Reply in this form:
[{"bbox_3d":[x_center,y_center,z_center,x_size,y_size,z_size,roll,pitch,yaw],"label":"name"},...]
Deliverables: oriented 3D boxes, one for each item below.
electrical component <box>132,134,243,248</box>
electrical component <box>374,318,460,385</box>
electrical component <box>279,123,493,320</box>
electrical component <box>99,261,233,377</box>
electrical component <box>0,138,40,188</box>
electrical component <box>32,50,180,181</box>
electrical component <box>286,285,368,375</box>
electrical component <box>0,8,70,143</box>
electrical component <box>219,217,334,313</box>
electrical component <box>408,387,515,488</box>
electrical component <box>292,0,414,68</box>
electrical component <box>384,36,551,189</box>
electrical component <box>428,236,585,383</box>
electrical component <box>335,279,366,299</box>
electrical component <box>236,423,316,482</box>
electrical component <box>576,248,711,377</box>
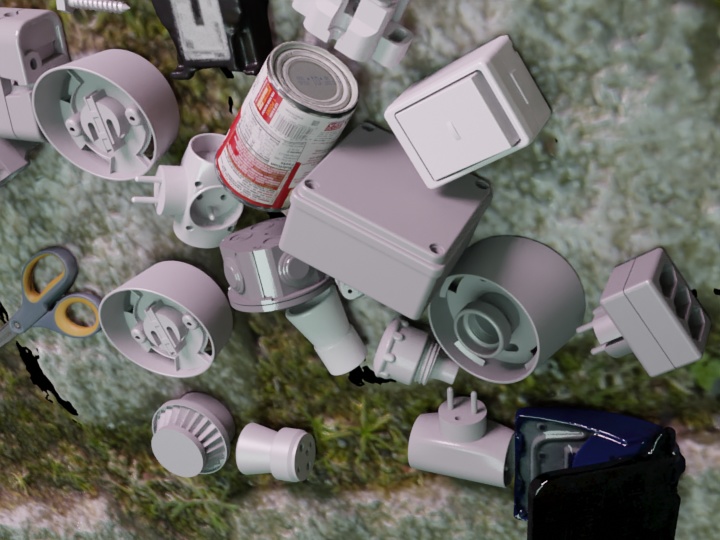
[{"bbox_3d":[-0.130,-0.059,0.804,0.079,0.044,0.077,0,130,-24],"label":"electrical component"},{"bbox_3d":[0.044,0.067,0.811,0.062,0.048,0.048,21,126,5],"label":"electrical component"},{"bbox_3d":[0.019,-0.035,0.720,0.109,0.108,0.056,28,129,9],"label":"electrical component"},{"bbox_3d":[-0.156,0.043,0.880,0.099,0.064,0.099,12,123,19],"label":"electrical component"},{"bbox_3d":[-0.339,-0.074,0.884,0.150,0.089,0.061,-30,103,36],"label":"electrical component"},{"bbox_3d":[-0.187,-0.114,0.801,0.099,0.064,0.099,12,123,19],"label":"electrical component"},{"bbox_3d":[-0.023,0.049,0.834,0.044,0.044,0.065,-18,114,33],"label":"electrical component"},{"bbox_3d":[-0.261,-0.149,0.823,0.059,0.053,0.095,8,122,22],"label":"electrical component"},{"bbox_3d":[-0.062,-0.004,0.798,0.080,0.080,0.051,-3,112,27],"label":"electrical component"},{"bbox_3d":[0.079,0.124,0.827,0.077,0.043,0.079,8,121,22],"label":"electrical component"},{"bbox_3d":[0.003,-0.173,0.678,0.078,0.058,0.057,33,131,5],"label":"electrical component"},{"bbox_3d":[0.063,-0.096,0.692,0.096,0.061,0.061,-23,106,35],"label":"electrical component"},{"bbox_3d":[0.100,0.029,0.762,0.099,0.064,0.099,23,133,28],"label":"electrical component"},{"bbox_3d":[0.000,0.000,0.774,0.040,0.078,0.040,4,113,9],"label":"electrical component"},{"bbox_3d":[-0.072,0.156,0.919,0.055,0.045,0.045,4,120,23],"label":"electrical component"},{"bbox_3d":[0.182,0.035,0.721,0.077,0.047,0.065,-28,104,36],"label":"electrical component"}]
